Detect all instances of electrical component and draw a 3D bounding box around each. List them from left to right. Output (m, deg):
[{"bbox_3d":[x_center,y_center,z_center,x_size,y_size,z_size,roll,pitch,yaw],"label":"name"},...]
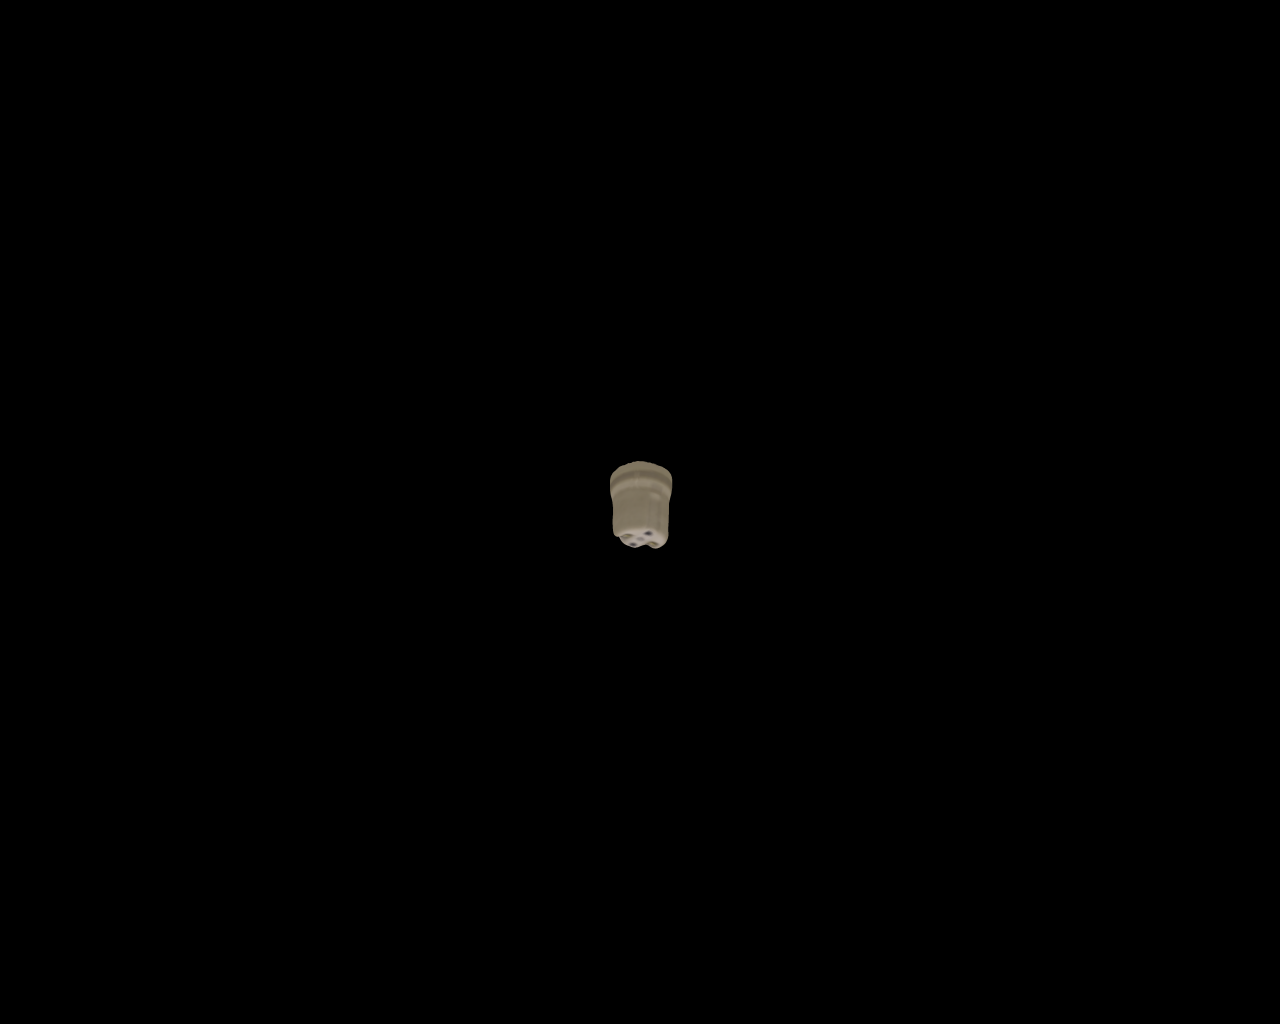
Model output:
[{"bbox_3d":[0.001,-0.003,0.650,0.040,0.046,0.040,0,-31,0],"label":"electrical component"}]
